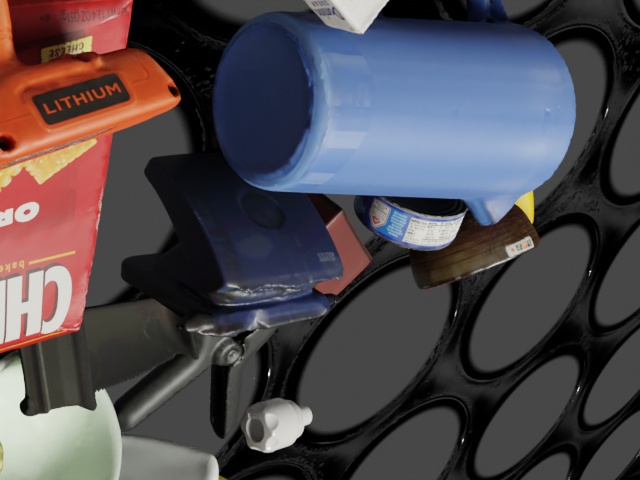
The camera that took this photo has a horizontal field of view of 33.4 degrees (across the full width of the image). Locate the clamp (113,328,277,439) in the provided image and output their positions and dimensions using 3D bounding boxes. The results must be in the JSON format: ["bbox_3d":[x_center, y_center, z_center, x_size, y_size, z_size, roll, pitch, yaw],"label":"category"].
[{"bbox_3d":[-0.072,0.085,0.811,0.171,0.039,0.120,-52,147,7],"label":"clamp"}]

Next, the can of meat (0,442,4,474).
[{"bbox_3d":[-0.237,0.108,0.588,0.057,0.102,0.083,-57,148,7],"label":"can of meat"}]

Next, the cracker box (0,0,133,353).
[{"bbox_3d":[-0.191,-0.032,0.534,0.163,0.072,0.214,-15,133,-40],"label":"cracker box"}]

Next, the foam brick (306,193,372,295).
[{"bbox_3d":[-0.005,0.001,0.798,0.051,0.053,0.078,-46,145,-9],"label":"foam brick"}]

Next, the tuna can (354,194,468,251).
[{"bbox_3d":[0.070,-0.028,0.828,0.085,0.086,0.034,-13,133,-42],"label":"tuna can"}]

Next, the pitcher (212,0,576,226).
[{"bbox_3d":[0.050,-0.100,0.717,0.242,0.149,0.145,-4,140,-44],"label":"pitcher"}]

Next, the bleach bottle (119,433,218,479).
[{"bbox_3d":[-0.133,0.260,0.856,0.068,0.102,0.251,-69,168,-47],"label":"bleach bottle"}]

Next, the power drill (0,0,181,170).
[{"bbox_3d":[-0.129,-0.130,0.446,0.184,0.057,0.187,-27,98,-37],"label":"power drill"}]

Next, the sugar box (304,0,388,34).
[{"bbox_3d":[-0.010,-0.200,0.556,0.176,0.048,0.093,41,84,-34],"label":"sugar box"}]

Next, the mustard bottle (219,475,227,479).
[{"bbox_3d":[-0.092,0.298,0.939,0.058,0.096,0.192,-24,138,-36],"label":"mustard bottle"}]

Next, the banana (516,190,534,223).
[{"bbox_3d":[0.155,-0.076,0.904,0.037,0.069,0.197,-11,155,12],"label":"banana"}]
